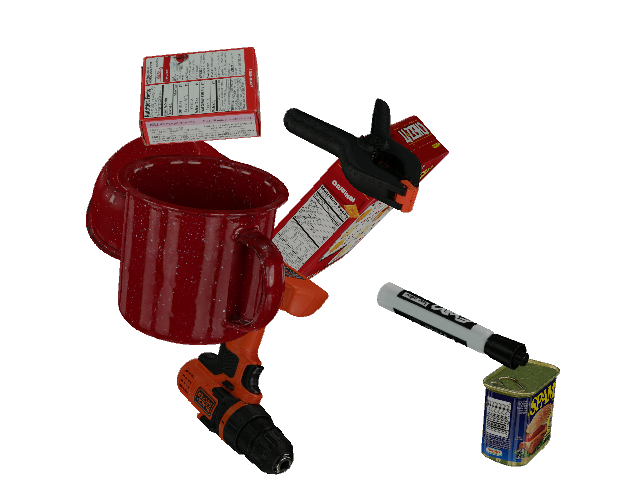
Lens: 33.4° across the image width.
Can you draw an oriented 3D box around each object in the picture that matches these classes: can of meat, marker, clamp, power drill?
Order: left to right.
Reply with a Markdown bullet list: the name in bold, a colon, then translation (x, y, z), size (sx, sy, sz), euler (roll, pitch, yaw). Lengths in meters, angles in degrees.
- **power drill**: translation (-0.063, 0.120, 1.085), size (0.057, 0.188, 0.185), euler (14, 15, -46)
- **clamp**: translation (0.038, -0.089, 1.058), size (0.120, 0.039, 0.171), euler (-9, 39, -16)
- **marker**: translation (0.090, 0.059, 0.736), size (0.121, 0.020, 0.020), euler (25, 15, 37)
- **can of meat**: translation (0.210, 0.181, 1.130), size (0.058, 0.084, 0.101), euler (11, 16, 31)

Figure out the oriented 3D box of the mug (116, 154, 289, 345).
- **mug**: translation (-0.060, 0.009, 0.583), size (0.093, 0.081, 0.117), euler (-13, 30, -43)

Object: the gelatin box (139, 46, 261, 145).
- **gelatin box**: translation (-0.091, -0.108, 0.804), size (0.089, 0.073, 0.030), euler (-6, -40, 0)

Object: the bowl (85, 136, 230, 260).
- **bowl**: translation (-0.154, -0.053, 1.021), size (0.162, 0.162, 0.055), euler (0, -43, 11)

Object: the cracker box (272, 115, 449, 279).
- **cracker box**: translation (0.031, -0.044, 1.262), size (0.214, 0.072, 0.163), euler (-47, -9, 34)
